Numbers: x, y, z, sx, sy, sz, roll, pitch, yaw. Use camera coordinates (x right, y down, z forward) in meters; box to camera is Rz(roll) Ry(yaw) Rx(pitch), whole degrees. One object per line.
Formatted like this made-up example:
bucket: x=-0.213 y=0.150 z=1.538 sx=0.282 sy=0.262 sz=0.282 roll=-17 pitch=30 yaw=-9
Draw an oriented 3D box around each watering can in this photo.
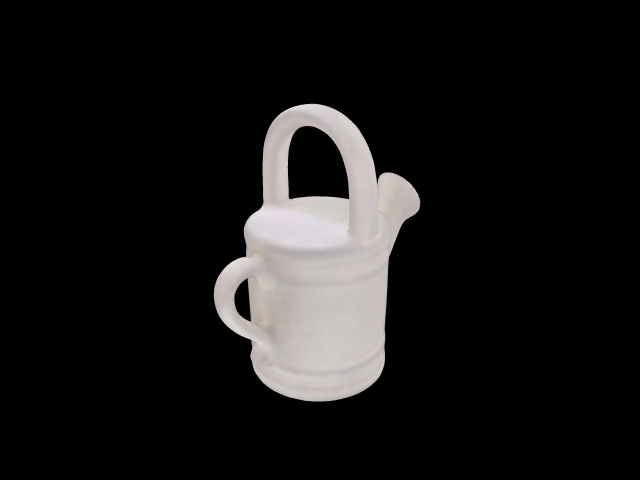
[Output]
watering can: x=0.002 y=0.001 z=0.401 sx=0.100 sy=0.194 sz=0.173 roll=10 pitch=27 yaw=22
